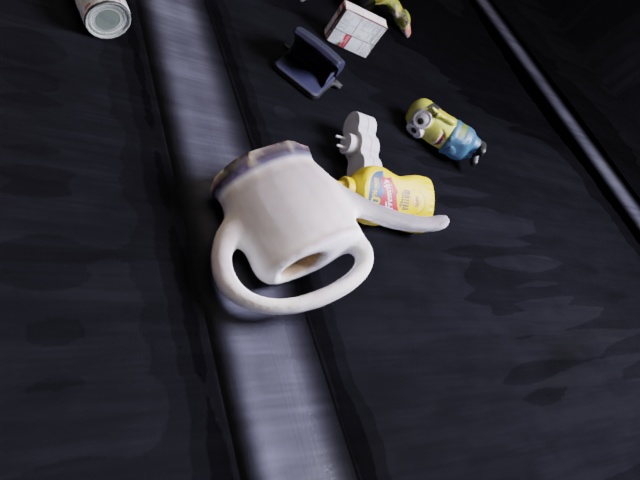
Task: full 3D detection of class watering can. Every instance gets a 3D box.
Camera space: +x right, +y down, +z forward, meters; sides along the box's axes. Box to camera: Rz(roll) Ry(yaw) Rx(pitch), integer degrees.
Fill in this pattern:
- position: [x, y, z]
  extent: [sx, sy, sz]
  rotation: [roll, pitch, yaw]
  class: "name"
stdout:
- position: [0.002, -0.035, 0.695]
  extent: [0.351, 0.102, 0.227]
  rotation: [-23, 72, -31]
  class: "watering can"

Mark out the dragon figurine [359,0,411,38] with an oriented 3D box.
- position: [0.092, -0.666, 1.300]
  extent: [0.407, 0.121, 0.246]
  rotation: [38, 14, -14]
  class: "dragon figurine"
